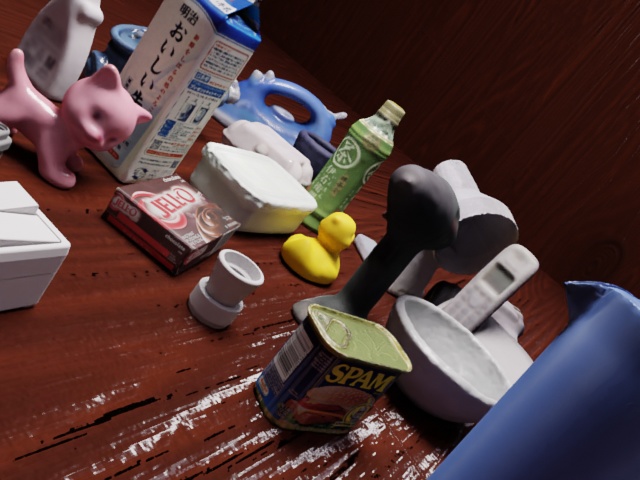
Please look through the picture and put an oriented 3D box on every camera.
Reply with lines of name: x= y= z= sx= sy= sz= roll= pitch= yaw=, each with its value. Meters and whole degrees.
camera: x=0.227 y=0.109 z=0.866 sx=0.137 sy=0.100 sz=0.143 roll=36 pitch=17 yaw=-6

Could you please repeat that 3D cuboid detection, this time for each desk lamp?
desk lamp: x=0.171 y=-0.009 z=0.864 sx=0.118 sy=0.213 sz=0.202 roll=28 pitch=20 yaw=-30

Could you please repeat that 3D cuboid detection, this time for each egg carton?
egg carton: x=-0.083 y=-0.127 z=0.898 sx=0.150 sy=0.069 sz=0.107 roll=41 pitch=17 yaw=8

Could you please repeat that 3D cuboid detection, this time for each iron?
iron: x=-0.077 y=-0.238 z=1.071 sx=0.259 sy=0.141 sz=0.118 roll=29 pitch=20 yaw=-29

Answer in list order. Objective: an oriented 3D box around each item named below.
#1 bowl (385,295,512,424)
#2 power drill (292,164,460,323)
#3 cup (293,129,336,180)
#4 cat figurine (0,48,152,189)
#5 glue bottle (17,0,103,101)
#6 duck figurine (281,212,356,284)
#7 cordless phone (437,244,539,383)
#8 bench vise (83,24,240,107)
bowl: x=0.128 y=0.142 z=0.630 sx=0.168 sy=0.074 sz=0.167 roll=34 pitch=18 yaw=-12
power drill: x=0.068 y=0.018 z=0.597 sx=0.075 sy=0.208 sz=0.230 roll=43 pitch=18 yaw=17
cup: x=-0.013 y=-0.127 z=0.994 sx=0.091 sy=0.095 sz=0.118 roll=46 pitch=19 yaw=25
cat figurine: x=-0.222 y=-0.115 z=0.508 sx=0.128 sy=0.117 sz=0.067 roll=30 pitch=19 yaw=-25
glue bottle: x=-0.276 y=-0.246 z=0.638 sx=0.078 sy=0.173 sz=0.037 roll=43 pitch=18 yaw=16
duck figurine: x=0.007 y=0.003 z=0.720 sx=0.077 sy=0.086 sz=0.105 roll=46 pitch=19 yaw=23
cordless phone: x=0.228 y=0.107 z=0.732 sx=0.147 sy=0.185 sz=0.094 roll=48 pitch=20 yaw=30
bench vise: x=-0.189 y=-0.269 z=0.792 sx=0.121 sy=0.219 sz=0.208 roll=45 pitch=19 yaw=23
